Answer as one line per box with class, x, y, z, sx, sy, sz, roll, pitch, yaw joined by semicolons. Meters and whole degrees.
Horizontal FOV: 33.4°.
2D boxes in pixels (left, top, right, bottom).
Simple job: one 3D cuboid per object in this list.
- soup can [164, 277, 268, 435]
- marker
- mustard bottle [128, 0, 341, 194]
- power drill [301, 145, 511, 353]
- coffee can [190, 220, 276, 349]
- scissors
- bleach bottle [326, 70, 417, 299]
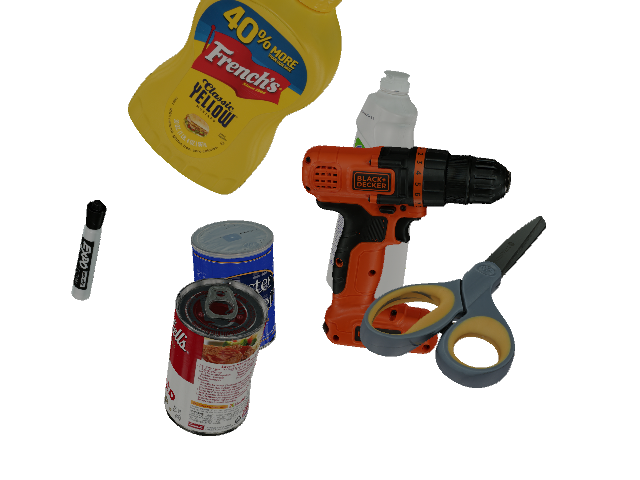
soup can;-0.080;0.088;0.803;0.068;0.102;0.068;8;35;-6
marker;-0.229;0.010;1.054;0.020;0.121;0.020;12;37;-10
mustard bottle;-0.042;-0.119;0.688;0.192;0.096;0.058;-45;5;38
power drill;0.074;0.006;0.966;0.184;0.188;0.057;5;19;12
coffee can;-0.109;0.058;1.348;0.103;0.140;0.103;-1;24;0
scissors;0.110;0.035;0.652;0.201;0.016;0.096;-21;44;-38
bleach bottle;0.065;-0.055;1.154;0.068;0.251;0.103;-1;22;-27
